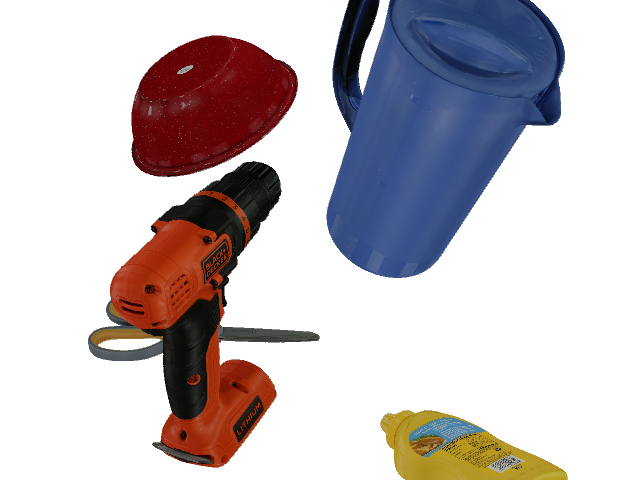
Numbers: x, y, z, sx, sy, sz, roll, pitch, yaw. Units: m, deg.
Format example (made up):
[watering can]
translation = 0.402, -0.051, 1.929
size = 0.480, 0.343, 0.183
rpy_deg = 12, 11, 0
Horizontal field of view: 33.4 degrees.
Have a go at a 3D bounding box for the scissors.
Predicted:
[scissors]
translation = -0.110, 0.073, 0.969
size = 0.201, 0.016, 0.096
rpy_deg = -6, 34, -13

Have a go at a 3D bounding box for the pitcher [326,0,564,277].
[pitcher]
translation = 0.077, -0.087, 0.847
size = 0.145, 0.149, 0.243
rpy_deg = 8, -40, -12

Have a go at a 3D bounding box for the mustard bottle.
[mustard bottle]
translation = 0.125, 0.203, 0.985
size = 0.096, 0.058, 0.192
rpy_deg = -16, 25, -36

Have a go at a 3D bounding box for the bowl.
[bowl]
translation = -0.103, -0.127, 0.916
size = 0.162, 0.055, 0.162
rpy_deg = -18, 37, 14

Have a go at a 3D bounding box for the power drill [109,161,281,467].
[power drill]
translation = -0.076, 0.053, 0.774
size = 0.057, 0.188, 0.184
rpy_deg = 11, 34, 26
